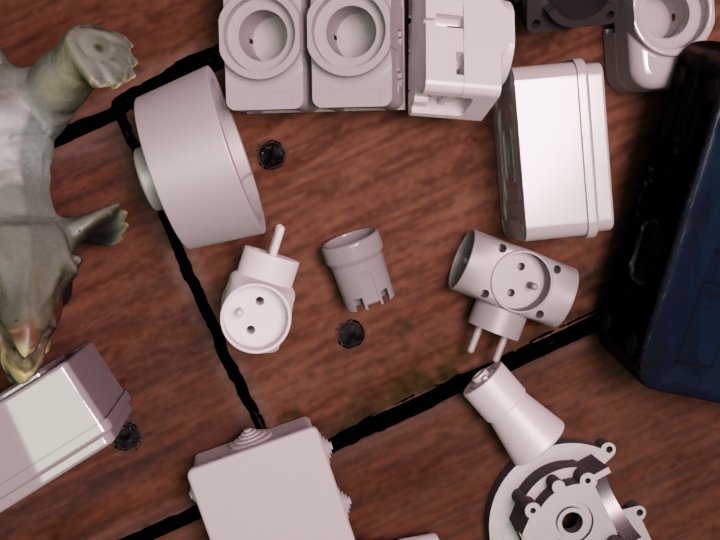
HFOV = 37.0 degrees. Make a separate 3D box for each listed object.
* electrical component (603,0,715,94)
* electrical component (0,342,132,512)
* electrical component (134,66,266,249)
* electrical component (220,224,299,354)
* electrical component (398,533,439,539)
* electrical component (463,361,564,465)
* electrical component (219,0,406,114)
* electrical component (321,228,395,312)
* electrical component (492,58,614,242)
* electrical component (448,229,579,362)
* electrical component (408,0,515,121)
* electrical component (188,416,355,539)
[{"bbox_3d":[0.197,-0.168,0.714,0.054,0.059,0.095,-6,96,-7],"label":"electrical component"},{"bbox_3d":[-0.204,0.099,0.663,0.109,0.109,0.056,-32,96,-3],"label":"electrical component"},{"bbox_3d":[-0.104,-0.065,0.663,0.060,0.108,0.108,-18,97,1],"label":"electrical component"},{"bbox_3d":[-0.062,0.009,0.688,0.043,0.077,0.079,17,93,-8],"label":"electrical component"},{"bbox_3d":[0.026,0.202,0.737,0.065,0.044,0.044,-7,96,-11],"label":"electrical component"},{"bbox_3d":[0.102,0.095,0.737,0.044,0.044,0.065,-41,94,-2],"label":"electrical component"},{"bbox_3d":[-0.029,-0.193,0.667,0.105,0.060,0.186,0,96,11],"label":"electrical component"},{"bbox_3d":[0.000,0.000,0.715,0.040,0.040,0.046,-20,104,-5],"label":"electrical component"},{"bbox_3d":[0.125,-0.077,0.704,0.057,0.078,0.113,-6,96,-4],"label":"electrical component"},{"bbox_3d":[0.097,0.023,0.727,0.077,0.044,0.079,21,93,-9],"label":"electrical component"},{"bbox_3d":[0.063,-0.144,0.677,0.056,0.050,0.089,3,76,-9],"label":"electrical component"},{"bbox_3d":[-0.059,0.153,0.716,0.100,0.048,0.099,-19,97,-5],"label":"electrical component"}]
